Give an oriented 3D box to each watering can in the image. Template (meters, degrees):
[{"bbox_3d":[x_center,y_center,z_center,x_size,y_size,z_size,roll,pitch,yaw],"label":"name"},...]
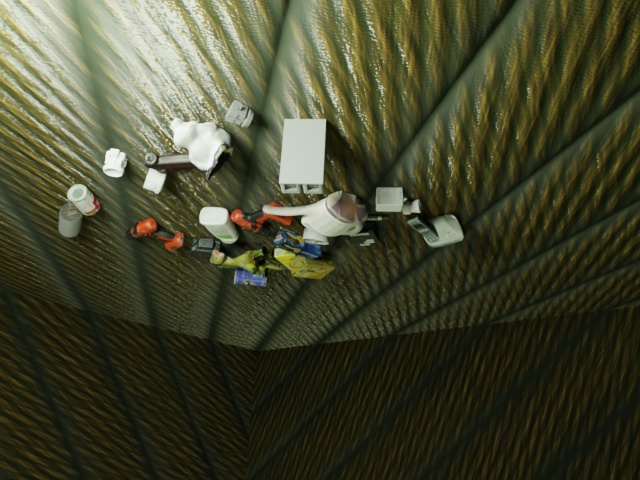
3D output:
[{"bbox_3d":[0.005,-0.085,1.692,0.346,0.106,0.221,15,-27,-26],"label":"watering can"}]

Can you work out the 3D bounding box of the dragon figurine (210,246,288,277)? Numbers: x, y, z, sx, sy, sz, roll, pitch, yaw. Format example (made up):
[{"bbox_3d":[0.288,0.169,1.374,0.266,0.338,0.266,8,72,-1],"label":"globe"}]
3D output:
[{"bbox_3d":[-0.310,0.093,2.149,0.242,0.123,0.407,-1,-11,22],"label":"dragon figurine"}]

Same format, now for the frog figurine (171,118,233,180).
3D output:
[{"bbox_3d":[-0.315,-0.258,1.356,0.125,0.160,0.134,-47,-6,-37],"label":"frog figurine"}]
